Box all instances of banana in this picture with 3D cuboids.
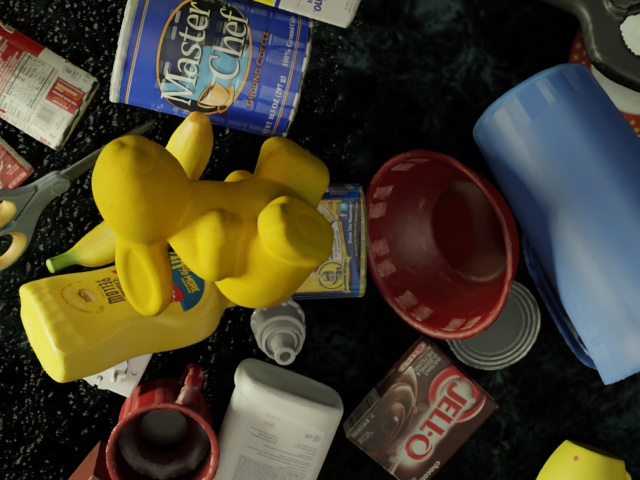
[{"bbox_3d":[-0.139,-0.033,0.863,0.198,0.069,0.037,-43,82,24],"label":"banana"}]

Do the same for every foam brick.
[{"bbox_3d":[-0.187,0.220,0.922,0.051,0.078,0.053,38,96,-12],"label":"foam brick"}]

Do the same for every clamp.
[{"bbox_3d":[0.233,-0.192,0.863,0.164,0.036,0.210,-26,82,7],"label":"clamp"}]

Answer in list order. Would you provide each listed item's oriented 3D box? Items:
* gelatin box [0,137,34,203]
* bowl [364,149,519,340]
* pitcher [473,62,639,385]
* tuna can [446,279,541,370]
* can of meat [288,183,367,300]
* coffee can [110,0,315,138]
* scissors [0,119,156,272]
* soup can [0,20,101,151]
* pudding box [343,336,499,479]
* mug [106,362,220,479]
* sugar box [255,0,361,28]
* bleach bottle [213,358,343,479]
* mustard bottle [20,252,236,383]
[{"bbox_3d":[-0.292,-0.051,0.871,0.089,0.030,0.073,-43,104,4],"label":"gelatin box"},{"bbox_3d":[0.109,-0.001,0.888,0.055,0.162,0.162,-19,108,-40],"label":"bowl"},{"bbox_3d":[0.222,-0.012,0.863,0.149,0.144,0.243,-32,78,15],"label":"pitcher"},{"bbox_3d":[0.150,0.070,0.948,0.086,0.034,0.086,-1,103,-6],"label":"tuna can"},{"bbox_3d":[-0.006,0.001,0.903,0.084,0.057,0.102,-2,103,-8],"label":"can of meat"},{"bbox_3d":[-0.085,-0.143,0.836,0.140,0.103,0.103,12,101,-10],"label":"coffee can"},{"bbox_3d":[-0.222,-0.031,0.885,0.201,0.016,0.096,-25,144,-22],"label":"scissors"},{"bbox_3d":[-0.234,-0.124,0.841,0.102,0.068,0.068,31,98,-13],"label":"soup can"},{"bbox_3d":[0.089,0.157,0.958,0.090,0.039,0.113,41,96,-14],"label":"pudding box"},{"bbox_3d":[-0.128,0.158,0.912,0.093,0.081,0.117,21,100,-11],"label":"mug"},{"bbox_3d":[-0.061,-0.212,0.808,0.176,0.093,0.048,15,111,-23],"label":"sugar box"},{"bbox_3d":[-0.070,0.237,0.949,0.102,0.068,0.251,21,102,-9],"label":"bleach bottle"},{"bbox_3d":[-0.139,0.052,0.873,0.191,0.096,0.058,-14,129,-28],"label":"mustard bottle"}]
